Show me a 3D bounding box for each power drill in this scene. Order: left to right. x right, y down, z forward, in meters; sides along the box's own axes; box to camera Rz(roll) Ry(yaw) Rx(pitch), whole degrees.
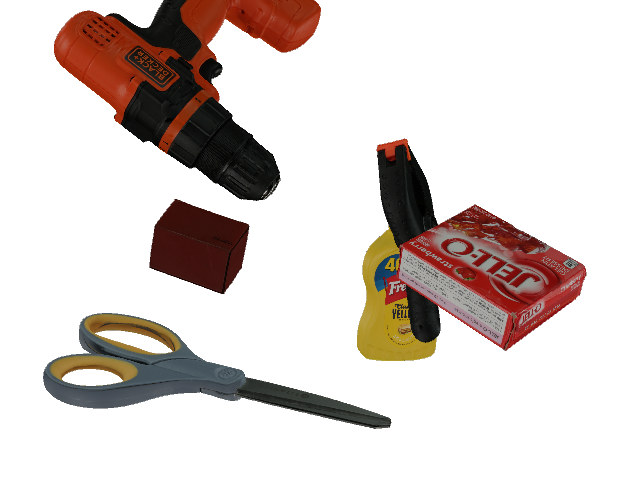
[{"bbox_3d":[-0.074,-0.133,0.788,0.057,0.184,0.187,-48,4,48],"label":"power drill"}]

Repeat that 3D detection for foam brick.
[{"bbox_3d":[-0.114,0.006,0.999,0.078,0.051,0.053,20,35,8],"label":"foam brick"}]

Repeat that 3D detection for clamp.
[{"bbox_3d":[0.082,0.001,0.921,0.039,0.171,0.120,-17,18,18],"label":"clamp"}]

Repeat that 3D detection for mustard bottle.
[{"bbox_3d":[0.098,0.048,1.293,0.096,0.192,0.058,0,14,-13],"label":"mustard bottle"}]

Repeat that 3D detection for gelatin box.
[{"bbox_3d":[0.103,0.019,0.647,0.073,0.030,0.089,-27,46,-37],"label":"gelatin box"}]

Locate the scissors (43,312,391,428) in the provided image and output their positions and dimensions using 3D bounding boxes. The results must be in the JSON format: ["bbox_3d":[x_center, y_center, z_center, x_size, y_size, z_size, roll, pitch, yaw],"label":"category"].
[{"bbox_3d":[-0.070,0.085,0.595,0.202,0.016,0.096,19,30,31],"label":"scissors"}]
